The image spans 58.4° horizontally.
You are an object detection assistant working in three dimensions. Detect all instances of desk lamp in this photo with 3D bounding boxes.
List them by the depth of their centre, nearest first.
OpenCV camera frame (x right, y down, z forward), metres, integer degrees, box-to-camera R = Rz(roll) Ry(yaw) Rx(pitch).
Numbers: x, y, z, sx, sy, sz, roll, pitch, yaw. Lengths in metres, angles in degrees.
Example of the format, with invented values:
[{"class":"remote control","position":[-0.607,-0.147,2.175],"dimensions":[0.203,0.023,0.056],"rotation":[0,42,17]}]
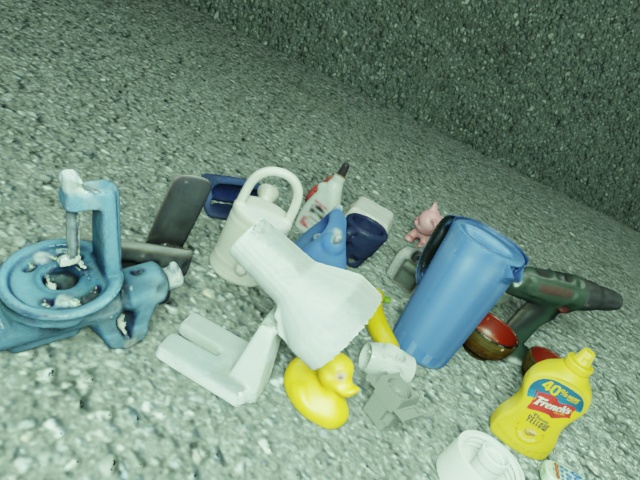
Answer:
[{"class":"desk lamp","position":[-0.059,0.093,0.678],"dimensions":[0.203,0.213,0.118],"rotation":[29,24,3]}]

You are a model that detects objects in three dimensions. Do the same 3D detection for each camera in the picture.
[{"class":"camera","position":[0.234,0.062,1.193],"dimensions":[0.143,0.100,0.137],"rotation":[37,25,19]}]

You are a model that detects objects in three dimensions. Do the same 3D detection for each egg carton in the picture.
[{"class":"egg carton","position":[0.109,-0.041,1.302],"dimensions":[0.107,0.069,0.150],"rotation":[29,24,3]}]

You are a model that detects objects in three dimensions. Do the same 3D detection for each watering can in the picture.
[{"class":"watering can","position":[-0.097,-0.034,0.913],"dimensions":[0.101,0.194,0.172],"rotation":[13,28,-31]}]

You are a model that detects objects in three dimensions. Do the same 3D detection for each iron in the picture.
[{"class":"iron","position":[0.009,0.004,1.017],"dimensions":[0.119,0.141,0.258],"rotation":[25,24,-8]}]

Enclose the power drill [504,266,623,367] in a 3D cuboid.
[{"class":"power drill","position":[0.432,0.147,1.102],"dimensions":[0.230,0.208,0.075],"rotation":[23,24,-13]}]

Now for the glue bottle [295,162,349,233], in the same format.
[{"class":"glue bottle","position":[0.015,-0.081,1.152],"dimensions":[0.078,0.173,0.037],"rotation":[36,25,16]}]

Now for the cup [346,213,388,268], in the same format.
[{"class":"cup","position":[0.068,0.009,1.128],"dimensions":[0.091,0.095,0.118],"rotation":[39,26,23]}]

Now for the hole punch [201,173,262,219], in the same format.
[{"class":"hole punch","position":[-0.171,-0.096,1.084],"dimensions":[0.109,0.091,0.100],"rotation":[9,30,-36]}]

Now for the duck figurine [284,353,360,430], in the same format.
[{"class":"duck figurine","position":[0.007,0.178,0.737],"dimensions":[0.104,0.086,0.078],"rotation":[41,27,27]}]

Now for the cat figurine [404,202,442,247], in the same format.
[{"class":"cat figurine","position":[0.268,-0.039,1.408],"dimensions":[0.067,0.117,0.128],"rotation":[34,25,14]}]

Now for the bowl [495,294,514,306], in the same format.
[{"class":"bowl","position":[0.348,0.096,1.279],"dimensions":[0.168,0.074,0.167],"rotation":[23,24,-11]}]

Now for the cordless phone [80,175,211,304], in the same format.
[{"class":"cordless phone","position":[-0.229,-0.016,0.747],"dimensions":[0.148,0.185,0.094],"rotation":[7,32,-40]}]

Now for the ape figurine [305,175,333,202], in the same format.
[{"class":"ape figurine","position":[0.012,-0.105,1.297],"dimensions":[0.078,0.092,0.076],"rotation":[22,25,-13]}]

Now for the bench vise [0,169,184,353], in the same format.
[{"class":"bench vise","position":[-0.243,0.018,0.621],"dimensions":[0.121,0.219,0.208],"rotation":[36,25,18]}]
